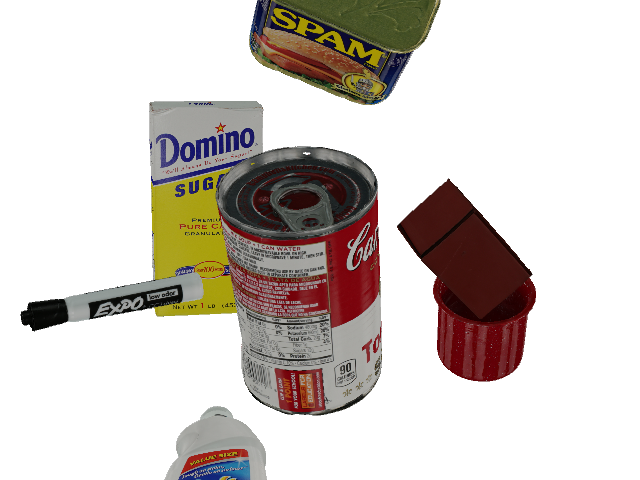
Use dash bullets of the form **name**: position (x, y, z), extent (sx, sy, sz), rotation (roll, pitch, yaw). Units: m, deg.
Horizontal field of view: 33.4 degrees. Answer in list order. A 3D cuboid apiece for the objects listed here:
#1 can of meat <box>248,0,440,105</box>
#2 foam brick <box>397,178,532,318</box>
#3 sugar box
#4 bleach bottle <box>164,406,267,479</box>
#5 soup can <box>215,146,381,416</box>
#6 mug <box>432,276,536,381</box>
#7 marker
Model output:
- **can of meat**: position (0.010, -0.130, 0.633), extent (0.102, 0.057, 0.084), rotation (23, -19, -2)
- **foam brick**: position (0.103, 0.007, 0.759), extent (0.078, 0.051, 0.053), rotation (44, 9, -31)
- **sugar box**: position (-0.095, -0.027, 0.893), extent (0.093, 0.176, 0.048), rotation (-3, 16, -11)
- **bleach bottle**: position (-0.091, 0.214, 0.838), extent (0.102, 0.068, 0.251), rotation (-3, 26, -4)
- **soup can**: position (-0.007, 0.019, 0.473), extent (0.068, 0.102, 0.068), rotation (-3, 35, 2)
- **mug**: position (0.149, 0.069, 1.003), extent (0.093, 0.081, 0.117), rotation (-6, 39, -4)
- **marker**: position (-0.137, 0.040, 0.708), extent (0.120, 0.020, 0.020), rotation (-10, 4, -24)
